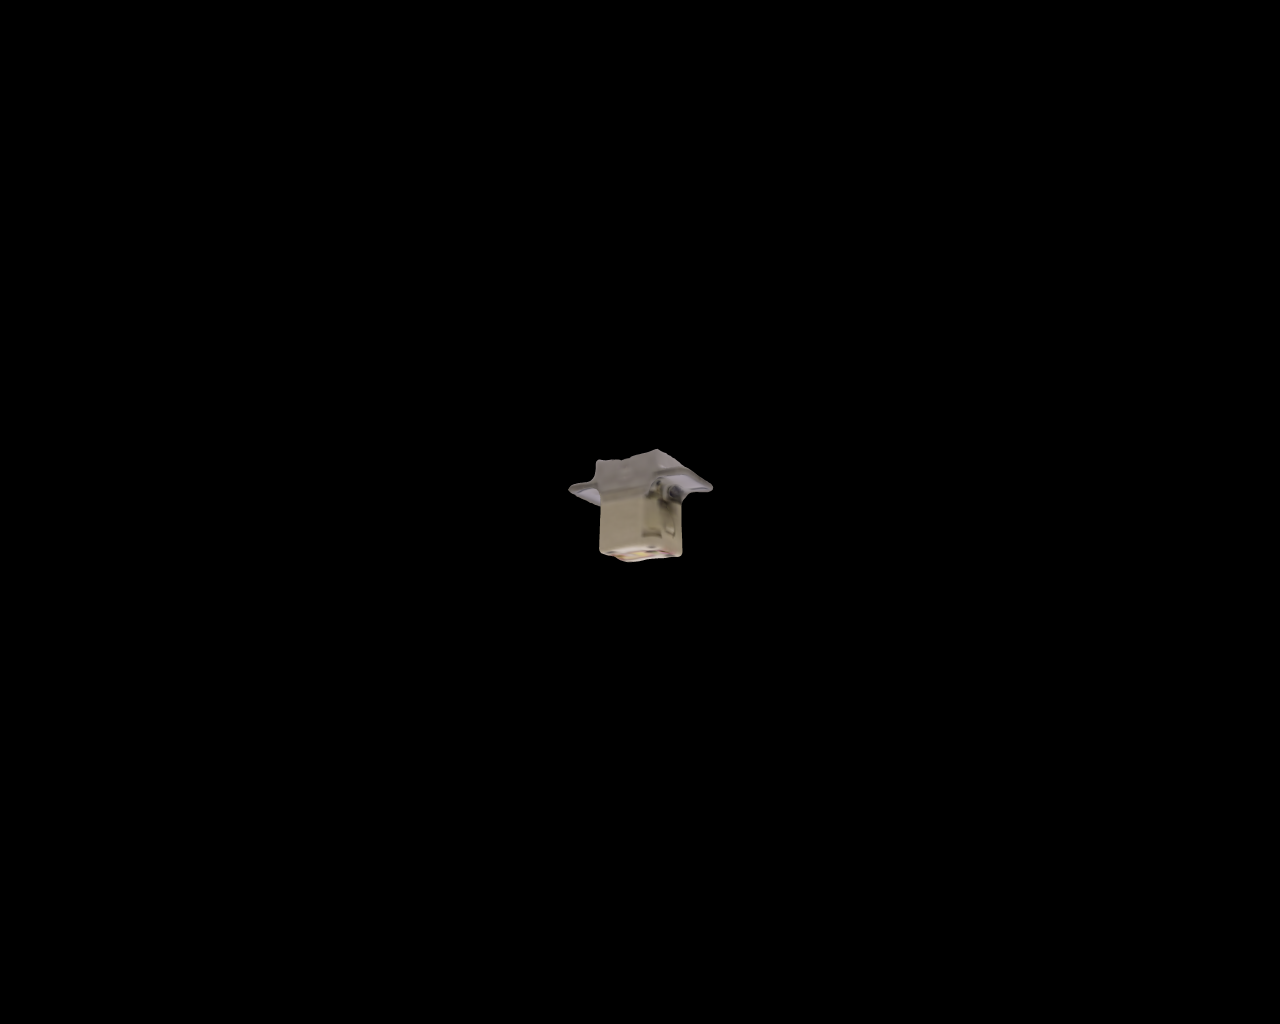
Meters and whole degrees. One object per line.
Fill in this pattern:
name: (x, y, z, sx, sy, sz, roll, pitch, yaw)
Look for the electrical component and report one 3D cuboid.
electrical component: (0.001, -0.003, 0.650, 0.081, 0.064, 0.042, -9, -19, 29)
